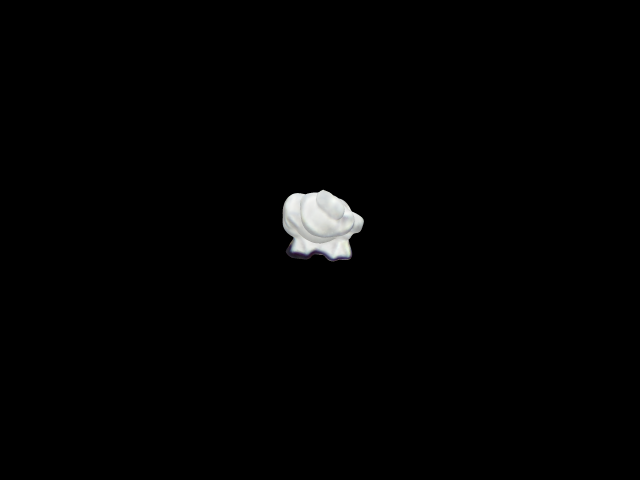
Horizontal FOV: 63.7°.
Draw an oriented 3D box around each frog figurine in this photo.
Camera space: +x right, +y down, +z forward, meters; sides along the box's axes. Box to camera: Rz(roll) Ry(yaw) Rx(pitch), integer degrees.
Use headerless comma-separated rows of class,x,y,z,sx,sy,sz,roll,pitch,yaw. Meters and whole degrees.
frog figurine,0.003,-0.043,0.850,0.138,0.125,0.155,21,-34,15
